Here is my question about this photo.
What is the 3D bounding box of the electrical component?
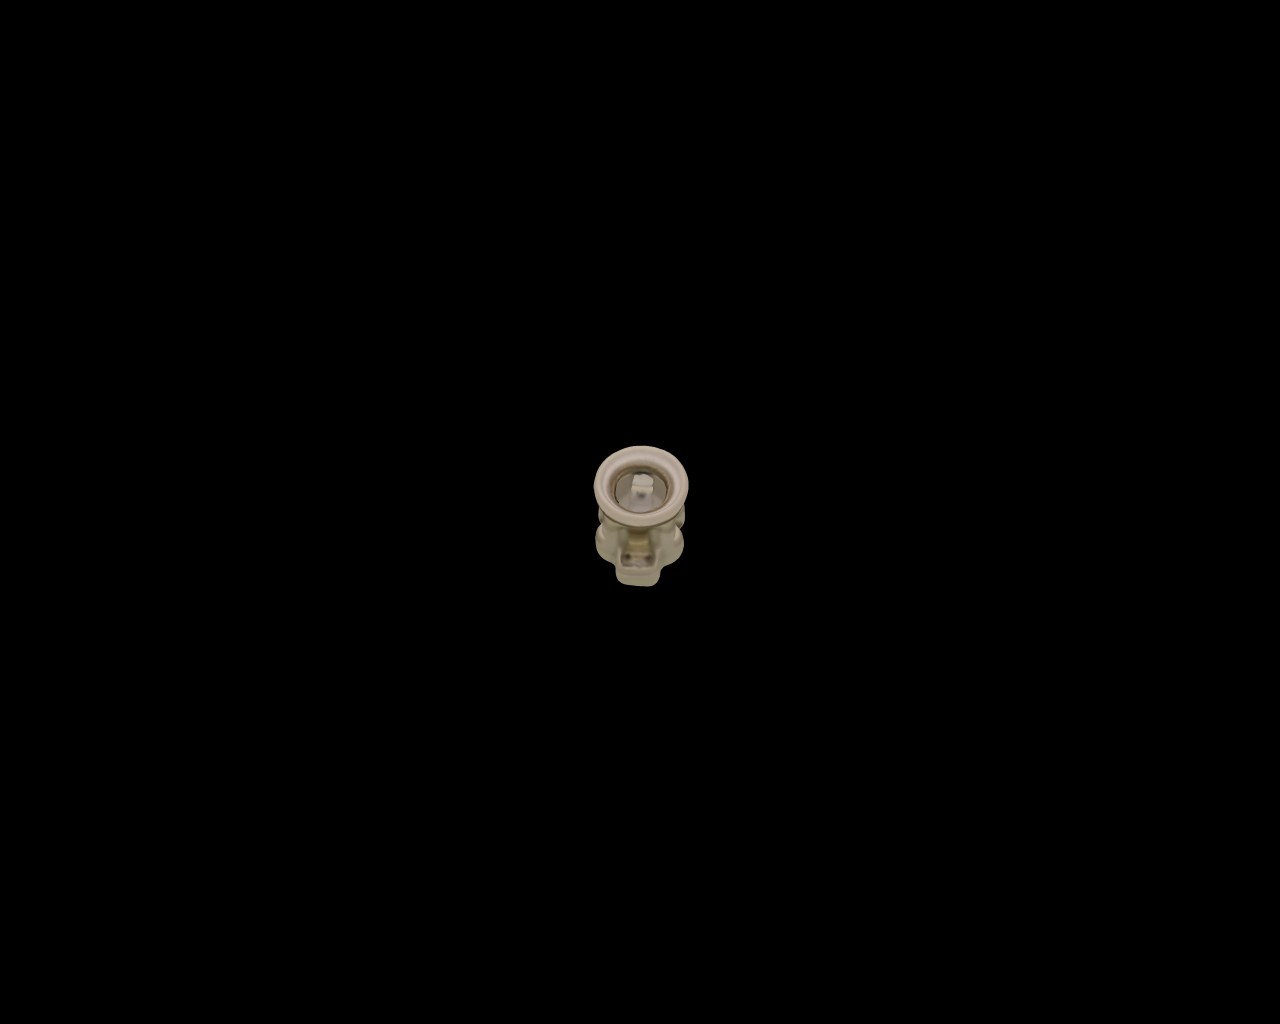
[{"bbox_3d":[0.001,-0.003,0.650,0.058,0.078,0.056,3,-36,2],"label":"electrical component"}]
